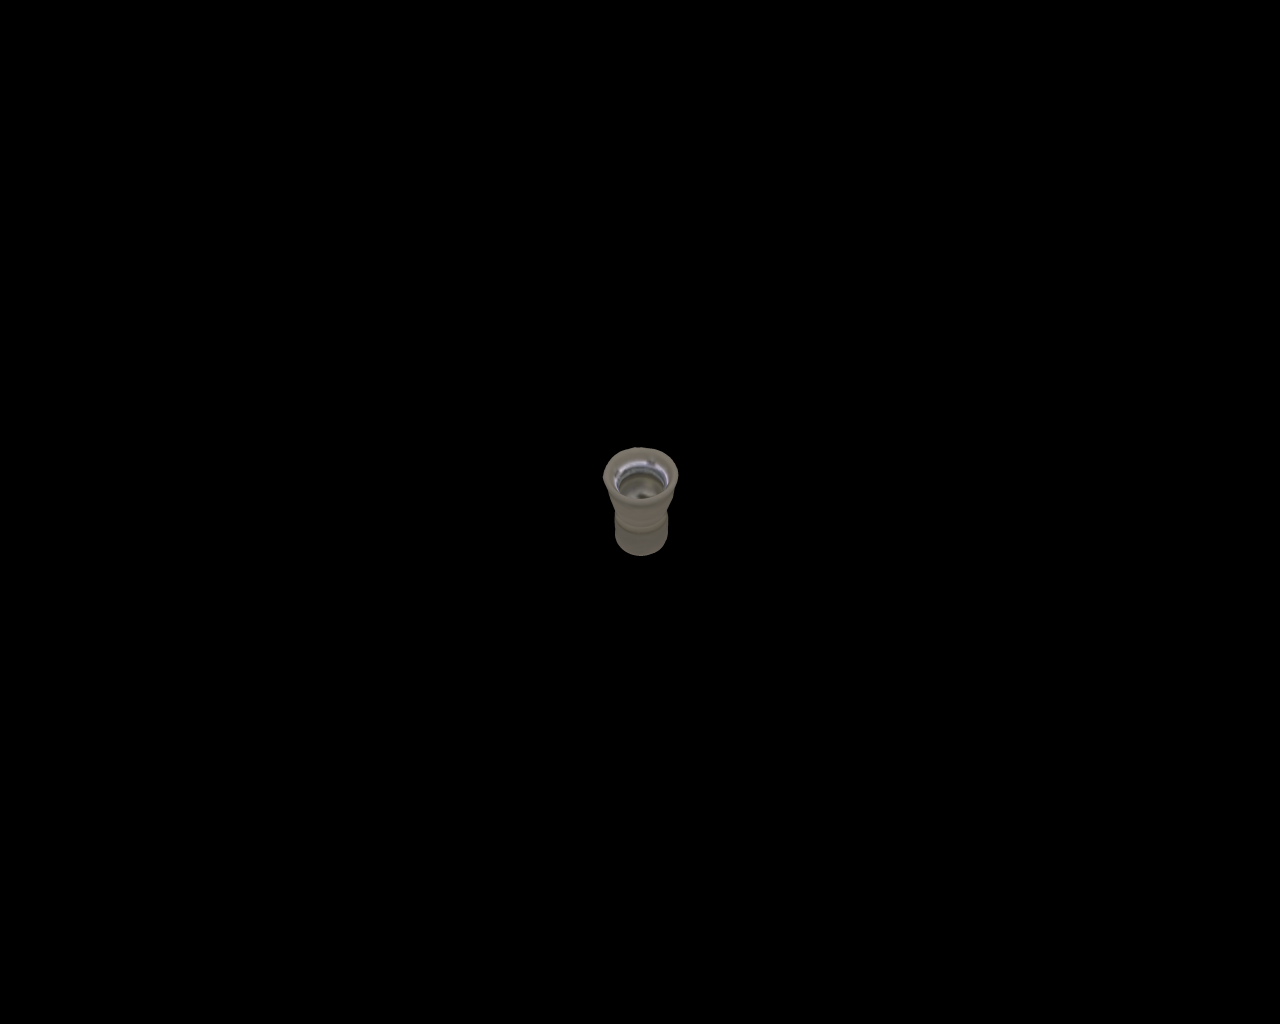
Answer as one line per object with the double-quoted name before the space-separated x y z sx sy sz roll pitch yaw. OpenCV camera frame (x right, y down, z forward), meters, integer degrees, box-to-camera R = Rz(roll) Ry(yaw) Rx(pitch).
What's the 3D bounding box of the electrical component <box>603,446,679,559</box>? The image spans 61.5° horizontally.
"electrical component" 0.001 -0.003 0.650 0.044 0.044 0.065 0 -39 0
